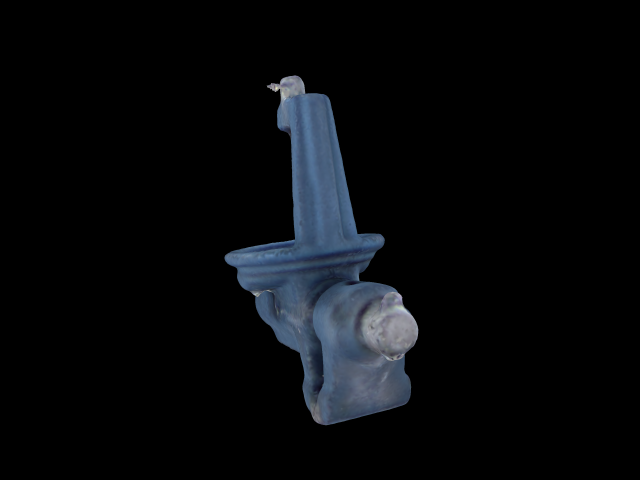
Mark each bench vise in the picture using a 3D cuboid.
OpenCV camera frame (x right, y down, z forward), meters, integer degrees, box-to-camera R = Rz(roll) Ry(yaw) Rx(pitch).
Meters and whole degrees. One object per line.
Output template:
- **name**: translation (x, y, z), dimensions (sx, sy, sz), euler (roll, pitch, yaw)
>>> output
- **bench vise**: translation (0.013, -0.001, 0.407), dimensions (0.122, 0.220, 0.206), euler (-16, 24, -39)
